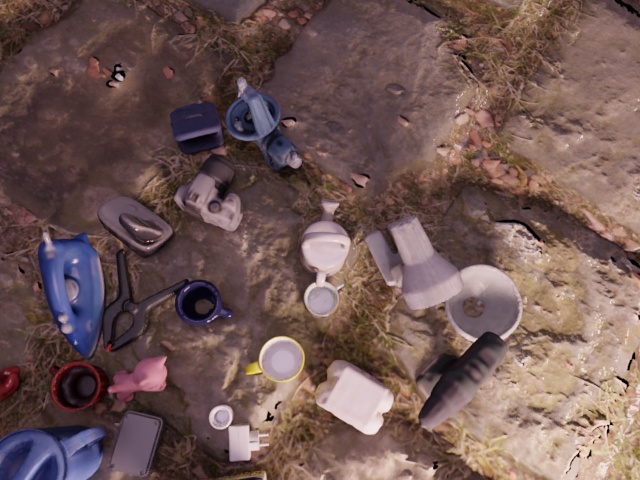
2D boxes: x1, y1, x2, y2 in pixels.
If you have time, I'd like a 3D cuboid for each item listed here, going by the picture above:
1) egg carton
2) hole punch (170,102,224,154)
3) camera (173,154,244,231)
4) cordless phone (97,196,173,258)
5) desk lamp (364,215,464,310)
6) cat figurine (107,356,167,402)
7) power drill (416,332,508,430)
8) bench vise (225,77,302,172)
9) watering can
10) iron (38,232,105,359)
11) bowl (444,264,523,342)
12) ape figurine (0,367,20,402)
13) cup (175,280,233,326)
[{"bbox_3d":[0.070,0.318,1.165,0.150,0.069,0.107,30,77,3],"label":"egg carton"},{"bbox_3d":[-0.275,-0.256,1.261,0.109,0.091,0.101,-16,79,-7],"label":"hole punch"},{"bbox_3d":[-0.223,-0.109,1.226,0.143,0.101,0.137,25,77,2],"label":"camera"},{"bbox_3d":[-0.386,-0.042,1.156,0.147,0.185,0.094,33,77,4],"label":"cordless phone"},{"bbox_3d":[0.184,0.043,1.161,0.118,0.213,0.203,-26,80,-9],"label":"desk lamp"},{"bbox_3d":[-0.352,0.272,1.122,0.128,0.117,0.067,-19,79,-8],"label":"cat figurine"},{"bbox_3d":[0.259,0.275,1.116,0.230,0.208,0.075,-43,83,-11],"label":"power drill"},{"bbox_3d":[-0.111,-0.250,1.204,0.207,0.219,0.121,28,77,3],"label":"bench vise"},{"bbox_3d":[0.008,0.004,1.168,0.101,0.194,0.173,-14,78,-7],"label":"watering can"},{"bbox_3d":[-0.501,0.108,1.137,0.118,0.141,0.258,-14,79,-7],"label":"iron"},{"bbox_3d":[0.337,0.139,1.221,0.167,0.074,0.167,1,77,-4],"label":"bowl"},{"bbox_3d":[-0.637,0.279,1.114,0.078,0.092,0.076,21,77,1],"label":"ape figurine"},{"bbox_3d":[-0.230,0.137,1.173,0.117,0.095,0.092,19,77,1],"label":"cup"}]
